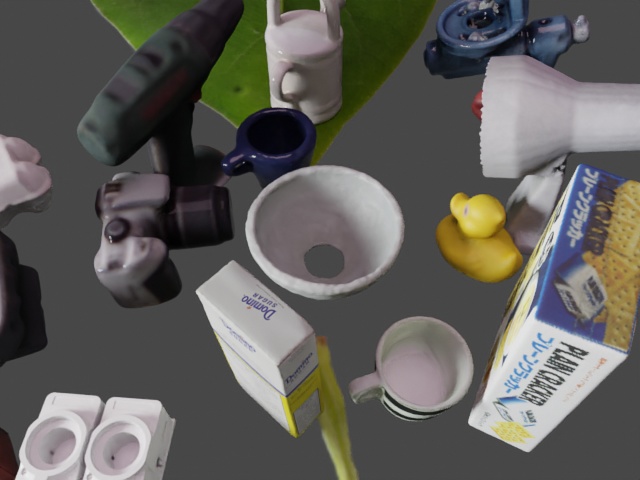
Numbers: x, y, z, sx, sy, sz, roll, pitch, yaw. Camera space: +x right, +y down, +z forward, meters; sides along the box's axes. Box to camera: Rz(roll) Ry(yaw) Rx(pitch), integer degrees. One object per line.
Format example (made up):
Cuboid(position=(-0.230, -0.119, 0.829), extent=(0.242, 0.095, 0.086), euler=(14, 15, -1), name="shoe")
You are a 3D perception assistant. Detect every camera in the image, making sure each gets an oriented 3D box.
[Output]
Cuboid(position=(-0.164, -0.015, 0.620), extent=(0.137, 0.101, 0.143), euler=(-6, 54, -4), name="camera")

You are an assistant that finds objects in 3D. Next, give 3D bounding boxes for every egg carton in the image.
Cuboid(position=(-0.396, -0.059, 0.671), extent=(0.150, 0.069, 0.107), euler=(-28, 59, -19), name="egg carton")

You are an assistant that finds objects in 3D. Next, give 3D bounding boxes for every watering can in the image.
Cuboid(position=(-0.019, -0.258, 0.737), extent=(0.101, 0.194, 0.173), euler=(2, 54, 2), name="watering can")

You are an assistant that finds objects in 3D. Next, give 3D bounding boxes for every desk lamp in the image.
Cuboid(position=(0.253, -0.082, 0.599), extent=(0.203, 0.214, 0.118), euler=(15, 56, 11), name="desk lamp")

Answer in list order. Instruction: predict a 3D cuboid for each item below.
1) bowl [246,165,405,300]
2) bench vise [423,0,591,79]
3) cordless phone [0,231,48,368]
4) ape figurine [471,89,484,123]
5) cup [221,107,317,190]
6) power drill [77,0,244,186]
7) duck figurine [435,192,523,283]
Cuboid(position=(0.006, 0.002, 0.623), extent=(0.167, 0.075, 0.167), euler=(0, 54, 0), name="bowl")
Cuboid(position=(0.253, -0.313, 0.761), extent=(0.207, 0.220, 0.121), euler=(-9, 55, -6), name="bench vise")
Cuboid(position=(-0.337, 0.033, 0.533), extent=(0.094, 0.185, 0.147), euler=(-22, 57, -15), name="cordless phone")
Cuboid(position=(0.242, -0.196, 0.756), extent=(0.078, 0.092, 0.076), euler=(-10, 55, -7), name="ape figurine")
Cuboid(position=(-0.059, -0.088, 0.676), extent=(0.118, 0.095, 0.091), euler=(-32, 60, -21), name="cup")
Cuboid(position=(-0.156, -0.140, 0.643), extent=(0.075, 0.208, 0.230), euler=(28, 59, 19), name="power drill")
Cuboid(position=(0.178, -0.009, 0.625), extent=(0.078, 0.086, 0.104), euler=(-35, 61, -22), name="duck figurine")
